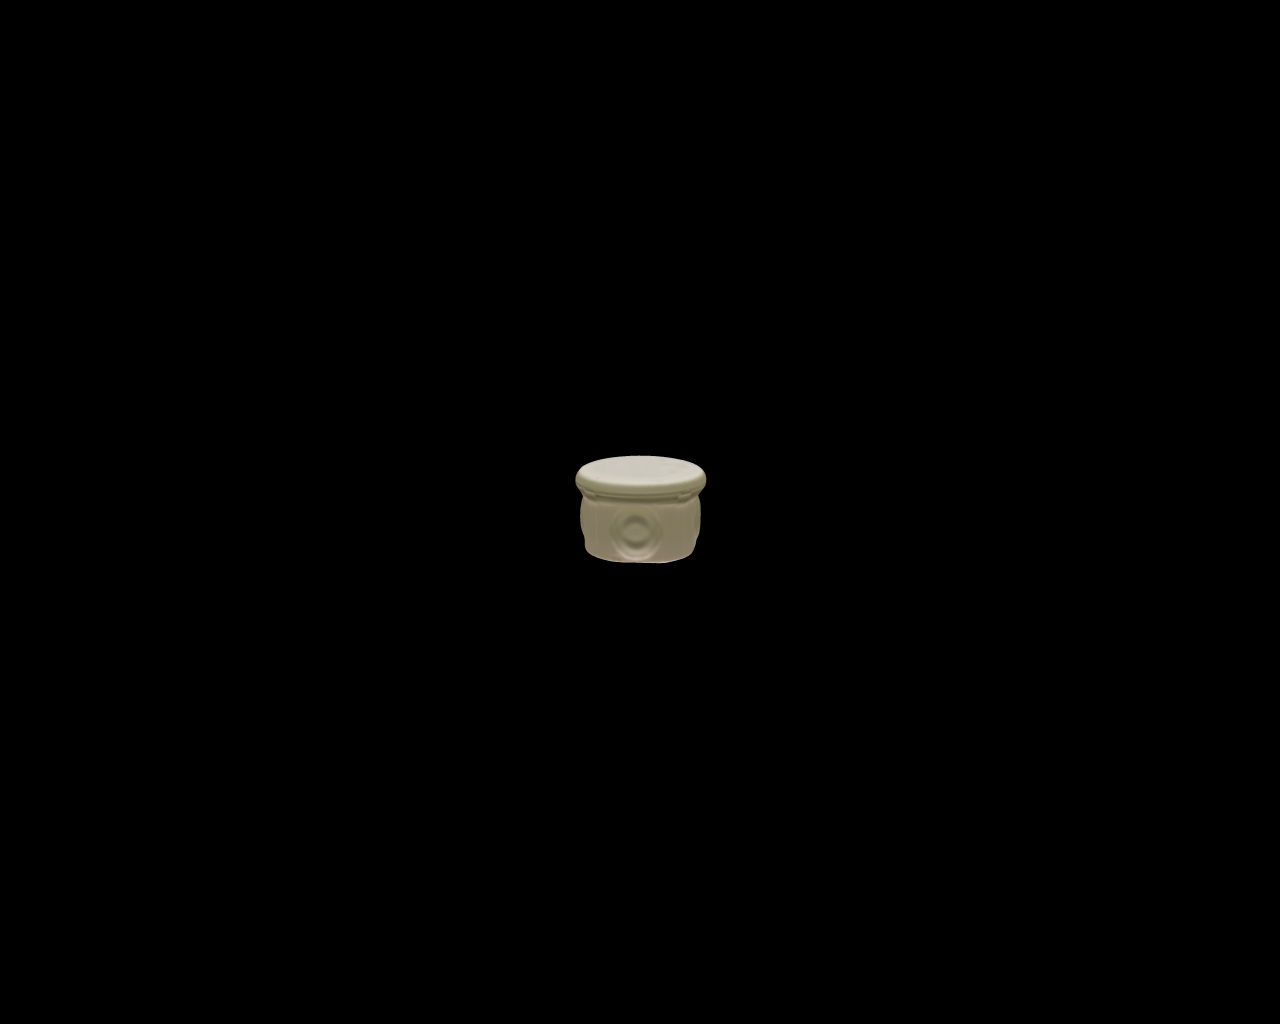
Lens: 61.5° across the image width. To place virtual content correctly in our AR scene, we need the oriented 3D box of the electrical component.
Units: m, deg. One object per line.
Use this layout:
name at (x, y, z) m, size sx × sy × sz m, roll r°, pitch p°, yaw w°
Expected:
electrical component at (0.001, -0.003, 0.650) m, size 0.080 × 0.051 × 0.080 m, roll 0°, pitch 16°, yaw 0°
